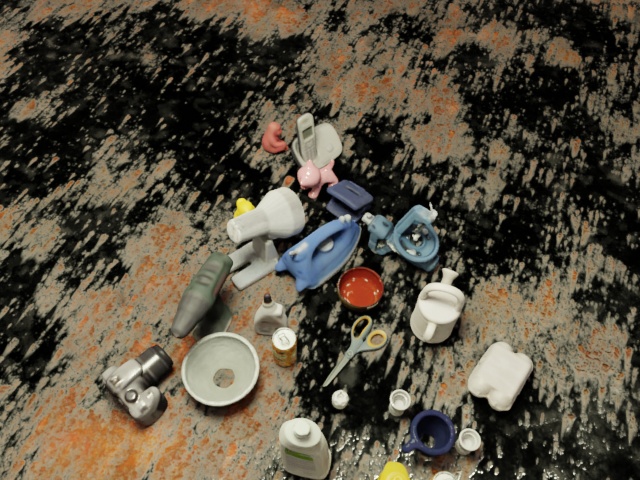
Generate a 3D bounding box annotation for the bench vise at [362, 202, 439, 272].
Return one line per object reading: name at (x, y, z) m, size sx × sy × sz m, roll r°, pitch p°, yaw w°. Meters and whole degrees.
bench vise at (0.199, -0.018, 1.386) m, size 0.207 × 0.220 × 0.121 m, roll 11°, pitch 57°, yaw 5°

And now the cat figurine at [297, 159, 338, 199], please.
cat figurine at (-0.011, -0.175, 1.541) m, size 0.128 × 0.118 × 0.067 m, roll -30°, pitch 63°, yaw -20°

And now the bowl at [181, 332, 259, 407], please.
bowl at (-0.213, 0.292, 1.256) m, size 0.167 × 0.075 × 0.167 m, roll 1°, pitch 57°, yaw -1°

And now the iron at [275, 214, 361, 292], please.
iron at (0.013, 0.005, 1.411) m, size 0.259 × 0.141 × 0.118 m, roll -38°, pitch 66°, yaw -23°

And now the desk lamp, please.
desk lamp at (-0.140, -0.008, 1.371) m, size 0.203 × 0.213 × 0.117 m, roll -33°, pitch 64°, yaw -21°

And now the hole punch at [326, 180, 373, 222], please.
hole punch at (0.078, -0.113, 1.521) m, size 0.108 × 0.091 × 0.101 m, roll 34°, pitch 62°, yaw 19°

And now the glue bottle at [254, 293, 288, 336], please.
glue bottle at (-0.112, 0.164, 1.284) m, size 0.078 × 0.173 × 0.037 m, roll 5°, pitch 57°, yaw 2°

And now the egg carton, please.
egg carton at (0.400, 0.301, 1.275) m, size 0.107 × 0.069 × 0.150 m, roll 32°, pitch 62°, yaw 18°

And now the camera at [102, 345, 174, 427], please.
camera at (-0.377, 0.298, 1.230) m, size 0.143 × 0.101 × 0.137 m, roll 38°, pitch 63°, yaw 20°

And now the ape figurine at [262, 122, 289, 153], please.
ape figurine at (-0.129, -0.297, 1.632) m, size 0.076 × 0.092 × 0.077 m, roll -5°, pitch 57°, yaw -5°

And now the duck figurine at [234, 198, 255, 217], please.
duck figurine at (-0.188, -0.061, 1.480) m, size 0.077 × 0.086 × 0.104 m, roll -21°, pitch 60°, yaw -15°

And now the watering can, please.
watering can at (0.269, 0.144, 1.298) m, size 0.101 × 0.194 × 0.173 m, roll 1°, pitch 57°, yaw -1°

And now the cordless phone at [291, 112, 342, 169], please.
cordless phone at (-0.009, -0.286, 1.574) m, size 0.148 × 0.185 × 0.094 m, roll -38°, pitch 65°, yaw -23°

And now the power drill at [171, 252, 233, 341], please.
power drill at (-0.252, 0.151, 1.267) m, size 0.075 × 0.208 × 0.230 m, roll 14°, pitch 58°, yaw 8°

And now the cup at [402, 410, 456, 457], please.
cup at (0.215, 0.414, 1.180) m, size 0.118 × 0.095 × 0.091 m, roll -26°, pitch 61°, yaw -17°
